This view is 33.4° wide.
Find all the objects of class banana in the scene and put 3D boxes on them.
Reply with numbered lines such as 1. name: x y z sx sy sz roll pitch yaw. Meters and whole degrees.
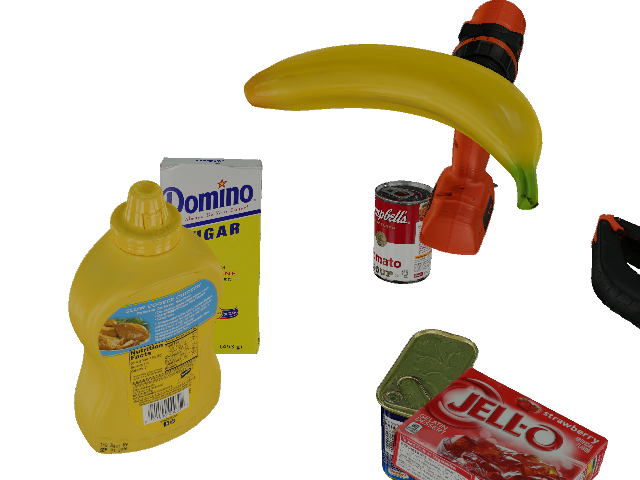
1. banana: 0.048 -0.080 0.606 0.198 0.069 0.037 23 -30 30

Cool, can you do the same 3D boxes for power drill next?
1. power drill: 0.124 -0.084 0.870 0.057 0.188 0.184 15 36 11

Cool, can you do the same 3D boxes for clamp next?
1. clamp: 0.247 0.045 0.718 0.120 0.039 0.171 -2 45 -19

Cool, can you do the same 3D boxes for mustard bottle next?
1. mustard bottle: -0.107 0.045 0.658 0.096 0.192 0.058 -18 46 -27

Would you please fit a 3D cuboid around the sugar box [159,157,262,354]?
1. sugar box: -0.100 0.014 0.975 0.093 0.176 0.048 0 13 -3

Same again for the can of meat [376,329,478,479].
1. can of meat: 0.086 0.136 0.860 0.057 0.084 0.102 14 38 23

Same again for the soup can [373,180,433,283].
1. soup can: 0.095 -0.010 1.224 0.068 0.102 0.068 0 24 0

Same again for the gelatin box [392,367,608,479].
1. gelatin box: 0.094 0.111 0.565 0.089 0.030 0.073 27 39 32
